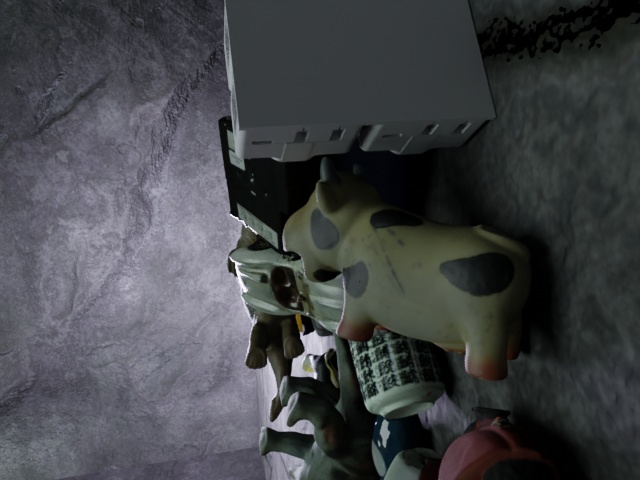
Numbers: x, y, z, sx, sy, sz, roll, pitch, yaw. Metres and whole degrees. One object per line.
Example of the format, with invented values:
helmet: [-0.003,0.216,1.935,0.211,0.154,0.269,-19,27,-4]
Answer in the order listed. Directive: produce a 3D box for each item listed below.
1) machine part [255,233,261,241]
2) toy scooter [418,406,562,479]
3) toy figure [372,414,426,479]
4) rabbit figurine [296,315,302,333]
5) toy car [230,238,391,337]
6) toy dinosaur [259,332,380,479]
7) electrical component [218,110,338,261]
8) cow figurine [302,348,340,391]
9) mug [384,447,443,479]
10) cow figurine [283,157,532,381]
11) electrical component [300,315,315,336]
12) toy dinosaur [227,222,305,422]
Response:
machine part: [-0.005,0.000,0.680,0.056,0.179,0.179,10,109,35]
toy scooter: [0.114,0.190,0.396,0.135,0.075,0.183,-77,-2,-64]
toy figure: [0.089,0.258,0.586,0.064,0.058,0.154,-23,-70,-68]
rabbit figurine: [-0.052,0.103,1.062,0.162,0.122,0.173,-114,4,-65]
toy car: [-0.011,0.043,0.524,0.202,0.056,0.073,9,120,43]
toy dinosaur: [0.028,0.259,0.674,0.131,0.192,0.404,-91,19,-50]
electrical component: [-0.038,-0.064,0.488,0.115,0.058,0.134,35,137,39]
cow figurine: [0.021,0.265,0.889,0.098,0.068,0.167,143,120,-69]
mug: [0.082,0.256,0.509,0.081,0.109,0.107,-159,76,-68]
cow figurine: [0.054,0.011,0.395,0.195,0.085,0.127,13,98,32]
electrical component: [-0.003,0.098,0.911,0.047,0.075,0.119,105,159,-62]
toy dinosaur: [-0.090,0.045,0.860,0.198,0.105,0.471,128,138,-81]
